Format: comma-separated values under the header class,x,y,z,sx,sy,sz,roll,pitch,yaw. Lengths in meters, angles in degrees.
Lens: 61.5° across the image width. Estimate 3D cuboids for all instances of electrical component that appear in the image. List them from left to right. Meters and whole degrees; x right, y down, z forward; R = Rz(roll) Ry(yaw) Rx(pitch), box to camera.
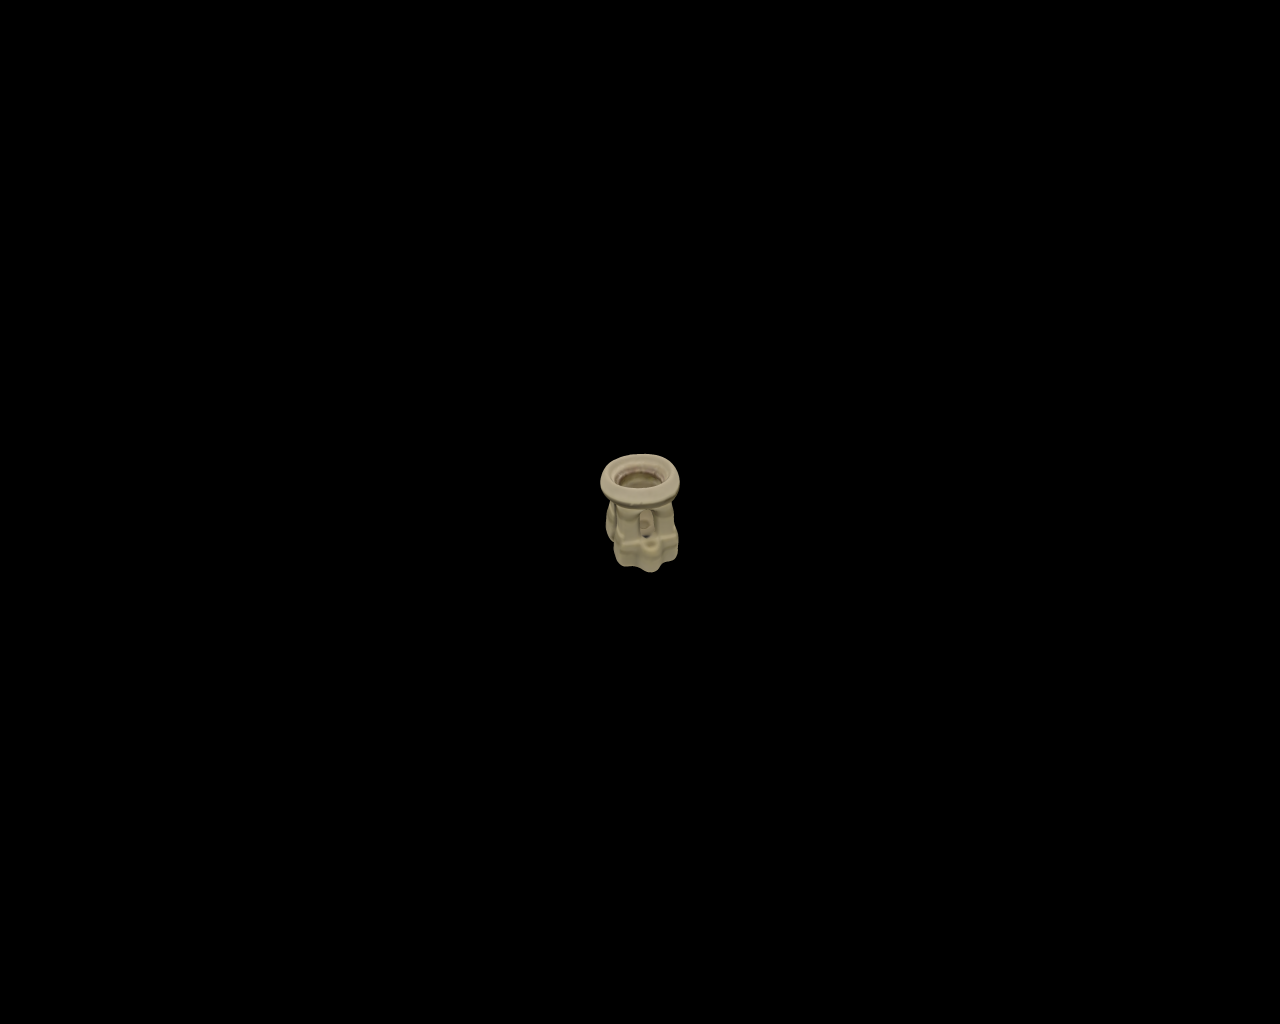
class,x,y,z,sx,sy,sz,roll,pitch,yaw
electrical component,0.001,-0.003,0.650,0.048,0.055,0.066,-8,36,-11
